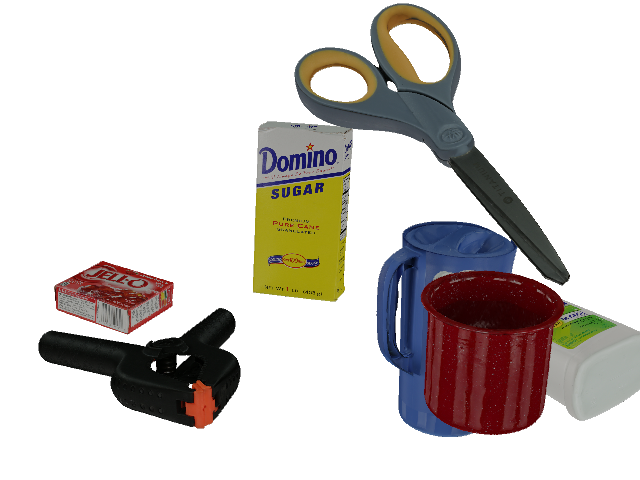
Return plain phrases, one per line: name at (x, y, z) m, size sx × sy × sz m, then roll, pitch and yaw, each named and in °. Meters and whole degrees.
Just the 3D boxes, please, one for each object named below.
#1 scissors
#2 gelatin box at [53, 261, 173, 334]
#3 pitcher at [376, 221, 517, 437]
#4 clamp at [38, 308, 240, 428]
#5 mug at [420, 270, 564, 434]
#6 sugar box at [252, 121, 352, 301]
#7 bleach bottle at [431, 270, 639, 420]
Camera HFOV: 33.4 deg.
scissors at (0.043, -0.047, 0.515) m, size 0.096 × 0.202 × 0.016 m, roll -13°, pitch -41°, yaw 2°
gelatin box at (-0.198, 0.053, 1.025) m, size 0.089 × 0.030 × 0.073 m, roll 16°, pitch 25°, yaw 24°
pitcher at (0.146, 0.107, 1.266) m, size 0.149 × 0.243 × 0.145 m, roll 7°, pitch 18°, yaw 10°
clamp at (-0.110, 0.092, 0.817) m, size 0.164 × 0.036 × 0.210 m, roll -9°, pitch 14°, yaw -28°
mug at (0.112, 0.071, 0.724) m, size 0.093 × 0.081 × 0.117 m, roll 1°, pitch 23°, yaw 1°
sugar box at (-0.019, -0.030, 1.095) m, size 0.093 × 0.176 × 0.048 m, roll 5°, pitch 16°, yaw 13°
bleach bottle at (0.192, 0.085, 1.041) m, size 0.102 × 0.068 × 0.251 m, roll -20°, pitch 27°, yaw -29°
